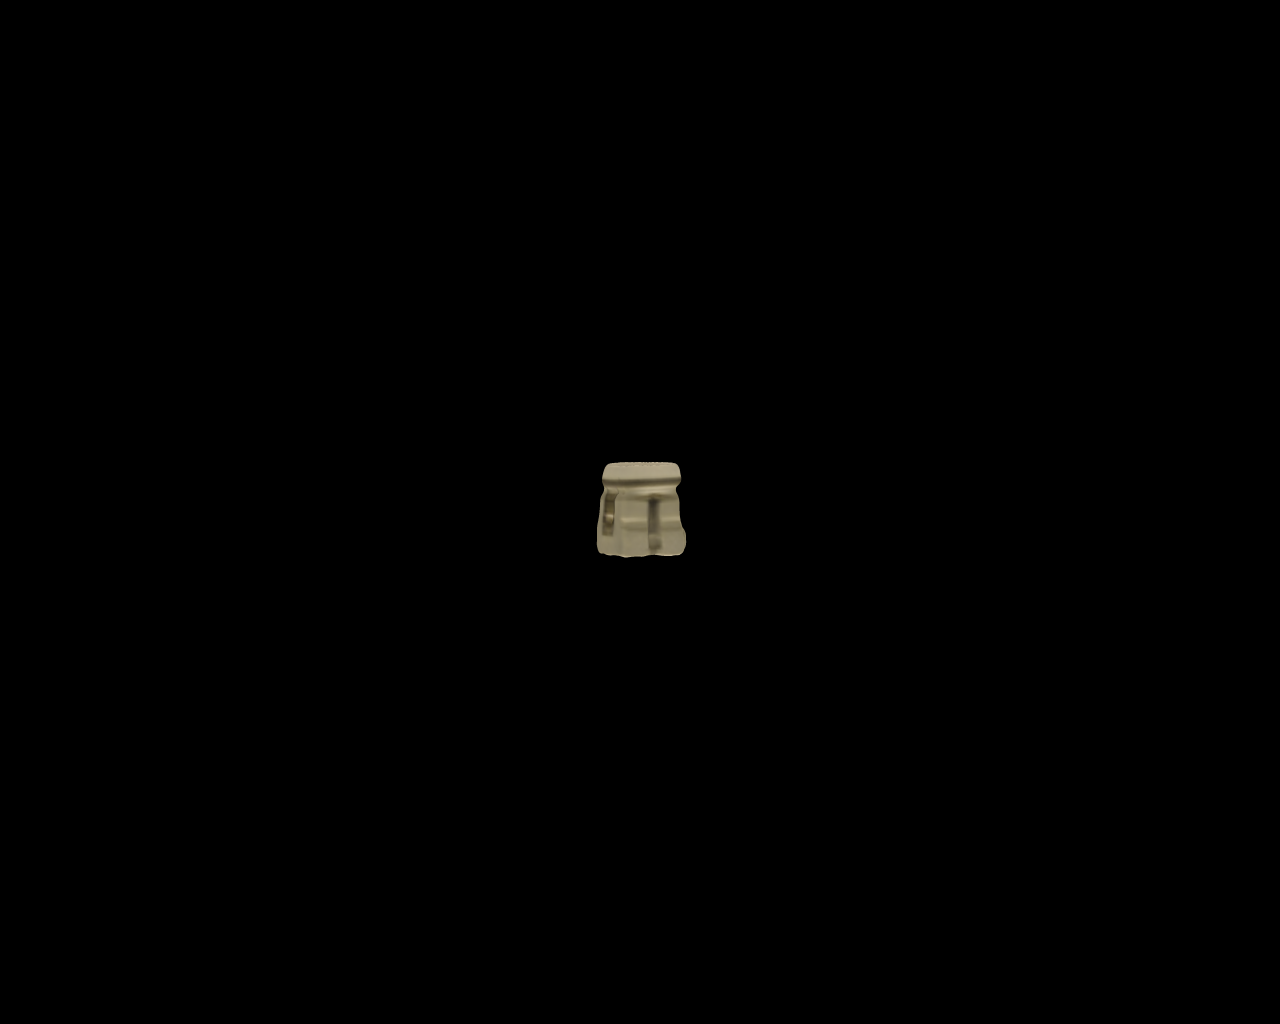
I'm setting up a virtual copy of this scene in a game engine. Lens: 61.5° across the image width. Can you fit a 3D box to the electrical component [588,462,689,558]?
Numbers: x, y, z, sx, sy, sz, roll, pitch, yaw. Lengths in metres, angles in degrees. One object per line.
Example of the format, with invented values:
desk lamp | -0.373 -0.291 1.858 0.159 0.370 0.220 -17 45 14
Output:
electrical component | 0.001 -0.003 0.650 0.066 0.055 0.048 -2 4 -31
